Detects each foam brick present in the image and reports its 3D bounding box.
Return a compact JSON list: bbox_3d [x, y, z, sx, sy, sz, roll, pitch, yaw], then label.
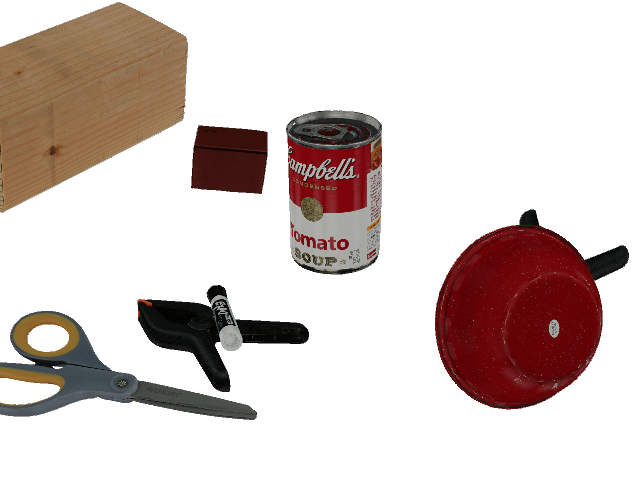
[{"bbox_3d":[-0.096,-0.087,1.138,0.078,0.051,0.053,5,30,-3],"label":"foam brick"}]

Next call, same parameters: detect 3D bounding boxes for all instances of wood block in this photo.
[{"bbox_3d":[-0.216,-0.119,0.906,0.090,0.091,0.205,31,43,25],"label":"wood block"}]

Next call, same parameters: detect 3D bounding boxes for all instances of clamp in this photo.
[{"bbox_3d":[0.230,0.034,1.108,0.120,0.039,0.171,27,49,29],"label":"clamp"},{"bbox_3d":[-0.141,0.114,1.258,0.210,0.036,0.164,14,24,24],"label":"clamp"}]

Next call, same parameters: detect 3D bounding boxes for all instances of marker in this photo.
[{"bbox_3d":[-0.088,0.068,0.969,0.020,0.020,0.121,0,18,-12],"label":"marker"}]

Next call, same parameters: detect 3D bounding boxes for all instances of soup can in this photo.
[{"bbox_3d":[0.010,-0.035,0.774,0.068,0.102,0.068,-1,27,0],"label":"soup can"}]

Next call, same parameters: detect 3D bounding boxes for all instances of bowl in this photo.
[{"bbox_3d":[0.180,0.069,0.897,0.161,0.162,0.055,0,6,-21],"label":"bowl"}]

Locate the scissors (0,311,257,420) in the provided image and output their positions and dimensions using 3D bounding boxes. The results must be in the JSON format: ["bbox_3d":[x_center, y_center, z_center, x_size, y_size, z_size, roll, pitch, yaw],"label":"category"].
[{"bbox_3d":[-0.143,0.088,0.750,0.202,0.096,0.016,-2,-43,2],"label":"scissors"}]
